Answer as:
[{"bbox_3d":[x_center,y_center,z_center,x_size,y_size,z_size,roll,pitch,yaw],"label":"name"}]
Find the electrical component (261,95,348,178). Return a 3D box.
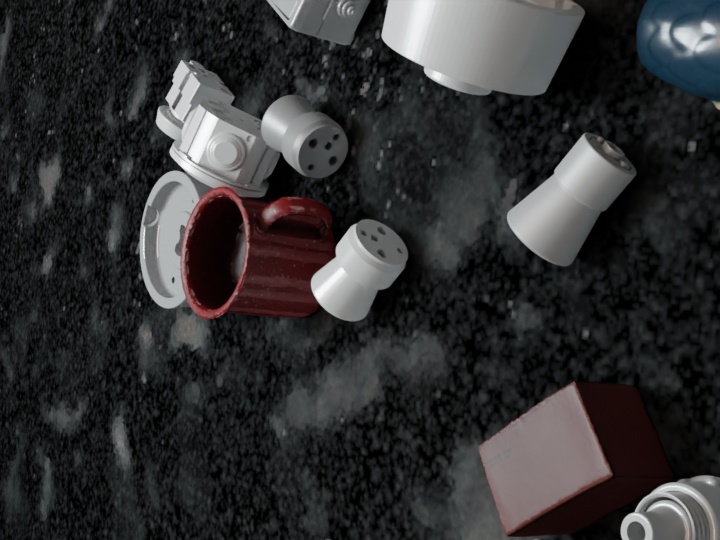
[{"bbox_3d":[-0.040,-0.096,0.776,0.055,0.045,0.045,43,118,46],"label":"electrical component"}]

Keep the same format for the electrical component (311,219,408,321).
[{"bbox_3d":[0.000,0.000,0.709,0.055,0.045,0.045,-52,47,33],"label":"electrical component"}]

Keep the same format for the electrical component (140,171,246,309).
[{"bbox_3d":[-0.125,-0.023,0.858,0.108,0.060,0.108,-5,84,53],"label":"electrical component"}]

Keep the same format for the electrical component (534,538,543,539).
[{"bbox_3d":[0.113,0.164,0.541,0.078,0.040,0.040,40,115,48],"label":"electrical component"}]

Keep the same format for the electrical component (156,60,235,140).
[{"bbox_3d":[-0.142,-0.139,0.915,0.055,0.048,0.066,-57,44,19],"label":"electrical component"}]

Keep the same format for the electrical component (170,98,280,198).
[{"bbox_3d":[-0.101,-0.093,0.827,0.080,0.080,0.051,44,113,46],"label":"electrical component"}]

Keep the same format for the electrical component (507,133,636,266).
[{"bbox_3d":[0.115,-0.040,0.573,0.065,0.044,0.044,-53,46,26],"label":"electrical component"}]

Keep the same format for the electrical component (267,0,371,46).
[{"bbox_3d":[-0.032,-0.208,0.771,0.061,0.061,0.096,-60,43,26],"label":"electrical component"}]

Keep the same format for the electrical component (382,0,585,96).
[{"bbox_3d":[0.064,-0.133,0.603,0.108,0.108,0.060,45,125,46],"label":"electrical component"}]

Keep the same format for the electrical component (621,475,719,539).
[{"bbox_3d":[0.145,0.118,0.490,0.048,0.062,0.048,-12,75,50],"label":"electrical component"}]
